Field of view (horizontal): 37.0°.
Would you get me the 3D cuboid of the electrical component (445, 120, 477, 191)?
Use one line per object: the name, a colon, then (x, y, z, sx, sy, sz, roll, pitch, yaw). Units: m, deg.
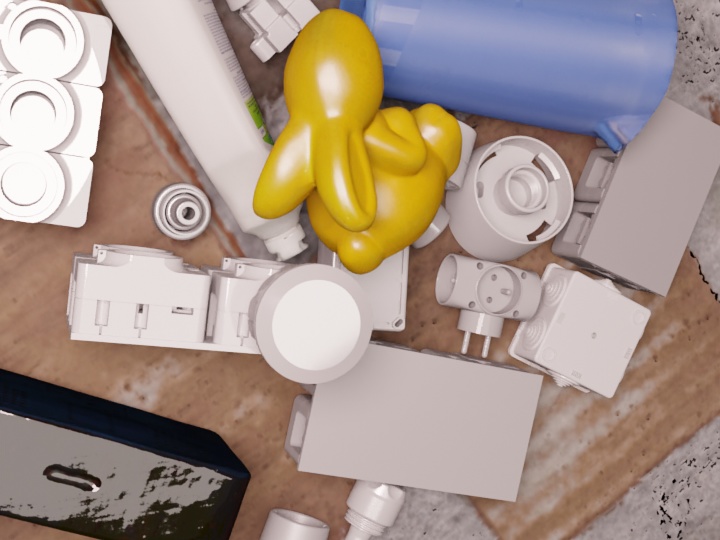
electrical component: (0.063, -0.095, 0.863, 0.055, 0.055, 0.047, 22, 85, -18)

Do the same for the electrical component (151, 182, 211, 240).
electrical component: (-0.132, -0.043, 0.803, 0.043, 0.062, 0.043, -2, 96, -17)

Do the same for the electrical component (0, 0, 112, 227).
electrical component: (-0.233, -0.111, 0.766, 0.089, 0.062, 0.150, 8, 93, -17)

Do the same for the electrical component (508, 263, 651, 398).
electrical component: (0.189, 0.053, 0.917, 0.100, 0.048, 0.099, 26, 87, -18)

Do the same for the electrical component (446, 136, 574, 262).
electrical component: (0.125, -0.060, 0.892, 0.099, 0.064, 0.099, 3, 81, -19)

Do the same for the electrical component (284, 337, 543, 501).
electrical component: (0.042, 0.116, 0.873, 0.186, 0.060, 0.105, 12, 92, -18)

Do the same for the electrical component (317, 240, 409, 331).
electrical component: (0.000, 0.000, 0.852, 0.062, 0.061, 0.096, 4, 86, -17)

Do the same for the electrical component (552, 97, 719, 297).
electrical component: (0.236, -0.065, 0.914, 0.089, 0.062, 0.150, 23, 88, -18)

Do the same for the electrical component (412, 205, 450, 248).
electrical component: (0.038, -0.053, 0.866, 0.078, 0.040, 0.040, 45, 82, -16)

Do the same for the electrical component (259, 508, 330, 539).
electrical component: (-0.054, 0.220, 0.857, 0.055, 0.055, 0.047, 18, 86, -18)

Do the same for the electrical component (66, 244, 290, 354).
electrical component: (-0.116, 0.021, 0.792, 0.186, 0.105, 0.060, 6, 93, -17)

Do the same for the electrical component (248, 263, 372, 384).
electrical component: (-0.036, 0.034, 0.734, 0.080, 0.051, 0.080, -2, 95, -17)

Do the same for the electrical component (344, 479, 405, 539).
electrical component: (0.008, 0.198, 0.879, 0.043, 0.043, 0.062, 27, 89, -18)

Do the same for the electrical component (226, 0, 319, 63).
electrical component: (-0.069, -0.201, 0.817, 0.066, 0.048, 0.055, -47, 114, -8)

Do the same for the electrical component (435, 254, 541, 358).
electrical component: (0.103, 0.033, 0.891, 0.077, 0.044, 0.079, 12, 90, -18)
